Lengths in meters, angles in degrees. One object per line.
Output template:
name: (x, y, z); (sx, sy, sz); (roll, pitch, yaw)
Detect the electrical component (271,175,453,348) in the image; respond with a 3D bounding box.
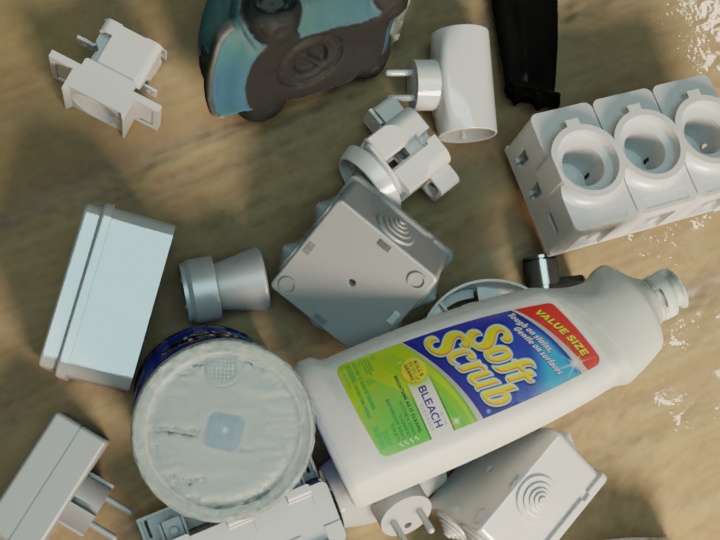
electrical component: (0.000, 0.000, 0.724); (0.100, 0.048, 0.099); (39, 116, -3)

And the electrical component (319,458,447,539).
electrical component: (0.022, 0.149, 0.718); (0.077, 0.044, 0.079); (-21, 42, -13)

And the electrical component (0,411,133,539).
electrical component: (-0.184, 0.145, 0.691); (0.076, 0.047, 0.083); (32, 77, -5)

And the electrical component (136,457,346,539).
electrical component: (-0.074, 0.177, 0.699); (0.121, 0.063, 0.078); (-20, 86, -13)

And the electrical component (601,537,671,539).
electrical component: (0.188, 0.218, 0.748); (0.089, 0.050, 0.055); (-3, 82, -11)

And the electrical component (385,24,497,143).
electrical component: (0.058, -0.134, 0.779); (0.079, 0.043, 0.077); (-2, 82, -11)

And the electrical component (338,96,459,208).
electrical component: (0.022, -0.074, 0.757); (0.057, 0.058, 0.078); (-39, 90, -16)

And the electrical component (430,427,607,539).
electrical component: (0.102, 0.148, 0.719); (0.048, 0.100, 0.099); (46, 76, -14)

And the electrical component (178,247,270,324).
electrical component: (-0.092, 0.011, 0.730); (0.055, 0.045, 0.045); (-11, 84, -11)

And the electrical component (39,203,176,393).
electrical component: (-0.164, 0.019, 0.698); (0.057, 0.078, 0.113); (16, 79, -11)

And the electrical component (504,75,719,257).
electrical component: (0.195, -0.077, 0.774); (0.150, 0.061, 0.089); (-15, 75, -17)

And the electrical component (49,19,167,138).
electrical component: (-0.168, -0.133, 0.738); (0.081, 0.042, 0.063); (27, 76, -6)

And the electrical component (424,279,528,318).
electrical component: (0.087, 0.057, 0.746); (0.099, 0.064, 0.099); (2, 81, -10)
